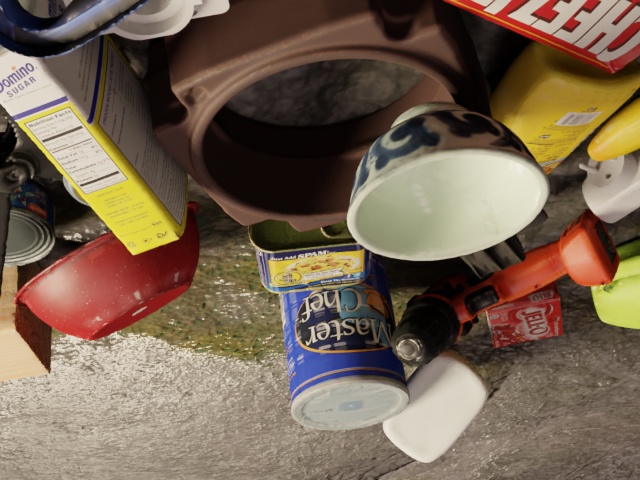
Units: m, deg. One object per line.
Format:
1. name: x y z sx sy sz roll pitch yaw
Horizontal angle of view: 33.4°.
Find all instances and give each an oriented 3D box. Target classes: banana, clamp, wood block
1. banana: 0.297 -0.103 0.792 0.198 0.037 0.069 -12 134 6
2. clamp: -0.222 -0.045 0.741 0.164 0.036 0.209 -39 140 1
3. wood block: -0.338 0.070 0.894 0.206 0.090 0.091 -9 149 2

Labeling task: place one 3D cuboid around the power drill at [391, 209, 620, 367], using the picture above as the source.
1. power drill: 0.158 0.042 0.920 0.188 0.057 0.184 -25 -176 23

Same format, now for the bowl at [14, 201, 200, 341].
1. bowl: -0.153 0.033 0.832 0.162 0.055 0.162 -30 174 -3

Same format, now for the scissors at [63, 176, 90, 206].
1. scissors: -0.107 -0.045 0.792 0.096 0.016 0.201 -52 137 6

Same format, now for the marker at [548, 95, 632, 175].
1. marker: 0.198 -0.083 0.829 0.020 0.020 0.121 8 146 -24

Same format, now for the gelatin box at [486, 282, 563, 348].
1. gelatin box: 0.206 0.075 1.080 0.073 0.030 0.089 -12 149 7

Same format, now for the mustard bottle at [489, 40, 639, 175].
1. mustard bottle: 0.146 -0.075 0.790 0.096 0.058 0.192 -7 153 -31

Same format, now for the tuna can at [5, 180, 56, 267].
1. tuna can: -0.249 -0.014 0.828 0.086 0.034 0.086 -6 149 -3

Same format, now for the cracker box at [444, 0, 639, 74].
1. cracker box: 0.181 -0.196 0.587 0.163 0.072 0.214 15 143 -32

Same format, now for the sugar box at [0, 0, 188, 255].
1. sugar box: -0.141 -0.080 0.658 0.048 0.093 0.176 -20 135 17

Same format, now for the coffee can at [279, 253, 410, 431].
1. coffee can: 0.018 0.084 0.946 0.102 0.140 0.103 -6 149 -4

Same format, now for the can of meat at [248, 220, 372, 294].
1. can of meat: -0.006 0.001 0.886 0.102 0.057 0.084 -6 151 -1

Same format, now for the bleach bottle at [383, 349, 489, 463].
1. bleach bottle: 0.119 0.146 1.067 0.102 0.068 0.250 -53 174 7

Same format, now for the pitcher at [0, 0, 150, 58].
1. pitcher: -0.105 -0.197 0.464 0.243 0.145 0.149 -25 159 21
